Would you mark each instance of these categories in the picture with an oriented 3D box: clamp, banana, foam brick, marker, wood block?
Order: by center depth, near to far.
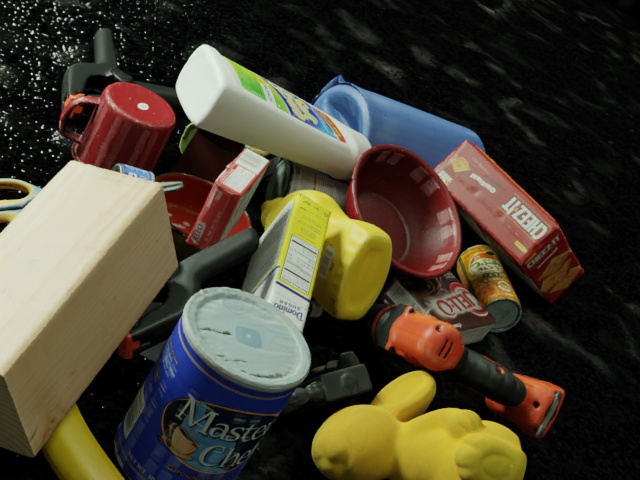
[{"bbox_3d":[-0.198,0.044,0.788,0.090,0.091,0.205,15,45,19],"label":"wood block"},{"bbox_3d":[-0.186,0.134,0.800,0.069,0.037,0.198,8,36,-36],"label":"banana"},{"bbox_3d":[-0.139,0.028,0.899,0.120,0.039,0.171,15,39,20],"label":"clamp"},{"bbox_3d":[-0.028,0.067,1.078,0.120,0.020,0.020,10,35,-34],"label":"marker"},{"bbox_3d":[-0.124,-0.085,1.161,0.051,0.078,0.053,33,28,-5],"label":"foam brick"},{"bbox_3d":[-0.244,-0.186,1.245,0.164,0.036,0.209,37,29,11],"label":"clamp"}]

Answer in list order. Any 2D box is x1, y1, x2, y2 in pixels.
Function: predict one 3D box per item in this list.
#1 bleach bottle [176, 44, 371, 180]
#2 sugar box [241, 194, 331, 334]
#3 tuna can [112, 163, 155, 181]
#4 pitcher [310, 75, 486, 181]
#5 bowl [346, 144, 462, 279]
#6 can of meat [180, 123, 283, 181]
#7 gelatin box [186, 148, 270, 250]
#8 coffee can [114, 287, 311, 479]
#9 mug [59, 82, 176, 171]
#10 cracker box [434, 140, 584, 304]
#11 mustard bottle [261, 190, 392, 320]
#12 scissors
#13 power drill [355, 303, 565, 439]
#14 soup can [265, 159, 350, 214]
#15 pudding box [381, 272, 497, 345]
[{"bbox_3d":[-0.032,-0.127,1.180,0.250,0.068,0.103,20,28,-36],"label":"bleach bottle"},{"bbox_3d":[-0.040,0.044,0.995,0.048,0.093,0.176,29,39,-15],"label":"sugar box"},{"bbox_3d":[-0.186,-0.028,1.003,0.033,0.086,0.086,17,32,-23],"label":"tuna can"},{"bbox_3d":[0.101,-0.104,1.377,0.242,0.149,0.145,10,20,-40],"label":"pitcher"},{"bbox_3d":[0.082,-0.023,1.187,0.161,0.055,0.162,20,56,-32],"label":"bowl"},{"bbox_3d":[-0.101,-0.105,1.238,0.102,0.058,0.083,37,31,10],"label":"can of meat"},{"bbox_3d":[-0.086,-0.036,0.991,0.030,0.073,0.089,30,30,1],"label":"gelatin box"},{"bbox_3d":[-0.083,0.121,0.812,0.102,0.140,0.103,24,30,-15],"label":"coffee can"},{"bbox_3d":[-0.213,-0.115,1.116,0.117,0.082,0.093,20,31,-21],"label":"mug"},{"bbox_3d":[0.237,-0.019,1.327,0.164,0.072,0.213,47,4,26],"label":"cracker box"},{"bbox_3d":[-0.007,0.001,1.109,0.058,0.096,0.192,7,19,-38],"label":"mustard bottle"},{"bbox_3d":[-0.227,-0.023,0.936,0.202,0.016,0.096,3,45,8],"label":"scissors"},{"bbox_3d":[0.135,0.124,1.063,0.187,0.057,0.185,29,-4,-19],"label":"power drill"},{"bbox_3d":[-0.004,-0.046,1.226,0.102,0.069,0.068,19,31,-21],"label":"soup can"},{"bbox_3d":[0.134,0.078,1.196,0.113,0.039,0.090,-8,47,-49],"label":"pudding box"}]
